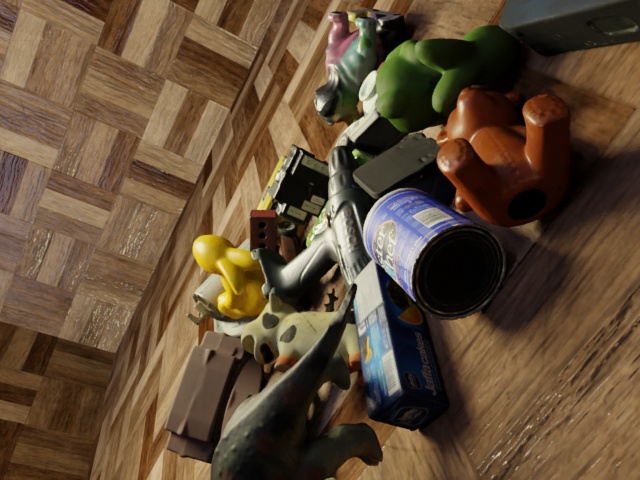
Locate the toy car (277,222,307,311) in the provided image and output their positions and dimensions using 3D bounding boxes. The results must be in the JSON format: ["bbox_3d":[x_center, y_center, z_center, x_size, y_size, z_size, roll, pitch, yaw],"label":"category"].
[{"bbox_3d":[-0.047,0.046,0.985,0.202,0.053,0.089,-107,16,-57],"label":"toy car"}]

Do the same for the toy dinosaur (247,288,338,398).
[{"bbox_3d":[-0.071,0.289,0.763,0.471,0.105,0.199,-60,17,-3],"label":"toy dinosaur"}]

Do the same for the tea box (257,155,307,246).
[{"bbox_3d":[-0.066,-0.076,1.109,0.169,0.098,0.068,-65,22,13],"label":"tea box"}]

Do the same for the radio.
[{"bbox_3d":[0.280,-0.256,0.506,0.131,0.073,0.230,-67,20,4],"label":"radio"}]

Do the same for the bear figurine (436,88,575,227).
[{"bbox_3d":[0.175,-0.110,0.547,0.120,0.131,0.196,-24,43,18],"label":"bear figurine"}]

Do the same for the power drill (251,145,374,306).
[{"bbox_3d":[-0.002,-0.002,0.802,0.207,0.086,0.232,-31,61,21],"label":"power drill"}]

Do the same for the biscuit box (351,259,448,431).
[{"bbox_3d":[0.085,0.112,0.618,0.059,0.063,0.203,-53,27,33],"label":"biscuit box"}]

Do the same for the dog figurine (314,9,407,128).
[{"bbox_3d":[0.070,-0.313,1.012,0.109,0.191,0.219,30,128,33],"label":"dog figurine"}]

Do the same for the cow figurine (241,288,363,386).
[{"bbox_3d":[-0.016,0.126,0.712,0.195,0.085,0.127,-6,44,20],"label":"cow figurine"}]

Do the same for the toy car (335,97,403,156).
[{"bbox_3d":[0.096,-0.179,0.858,0.201,0.073,0.056,-41,38,48],"label":"toy car"}]

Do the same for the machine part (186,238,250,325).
[{"bbox_3d":[-0.174,0.078,1.094,0.243,0.079,0.079,-49,11,-30],"label":"machine part"}]

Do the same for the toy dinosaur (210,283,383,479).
[{"bbox_3d":[-0.045,0.242,0.548,0.131,0.192,0.404,24,121,57],"label":"toy dinosaur"}]

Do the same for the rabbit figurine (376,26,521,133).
[{"bbox_3d":[0.156,-0.214,0.663,0.170,0.121,0.159,-22,5,32],"label":"rabbit figurine"}]

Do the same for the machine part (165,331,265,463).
[{"bbox_3d":[-0.167,0.267,0.911,0.200,0.087,0.201,67,-144,-68],"label":"machine part"}]

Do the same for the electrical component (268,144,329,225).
[{"bbox_3d":[-0.029,-0.098,1.019,0.134,0.115,0.058,-62,20,9],"label":"electrical component"}]

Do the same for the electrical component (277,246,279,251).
[{"bbox_3d":[-0.136,0.034,1.235,0.119,0.047,0.075,-34,39,52],"label":"electrical component"}]

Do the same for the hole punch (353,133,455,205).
[{"bbox_3d":[0.122,-0.072,0.705,0.116,0.092,0.142,-34,23,2],"label":"hole punch"}]

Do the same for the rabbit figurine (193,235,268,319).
[{"bbox_3d":[-0.157,0.061,0.969,0.122,0.173,0.162,-49,21,-16],"label":"rabbit figurine"}]

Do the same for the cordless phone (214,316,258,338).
[{"bbox_3d":[-0.124,0.136,1.083,0.184,0.088,0.147,-48,22,0],"label":"cordless phone"}]
